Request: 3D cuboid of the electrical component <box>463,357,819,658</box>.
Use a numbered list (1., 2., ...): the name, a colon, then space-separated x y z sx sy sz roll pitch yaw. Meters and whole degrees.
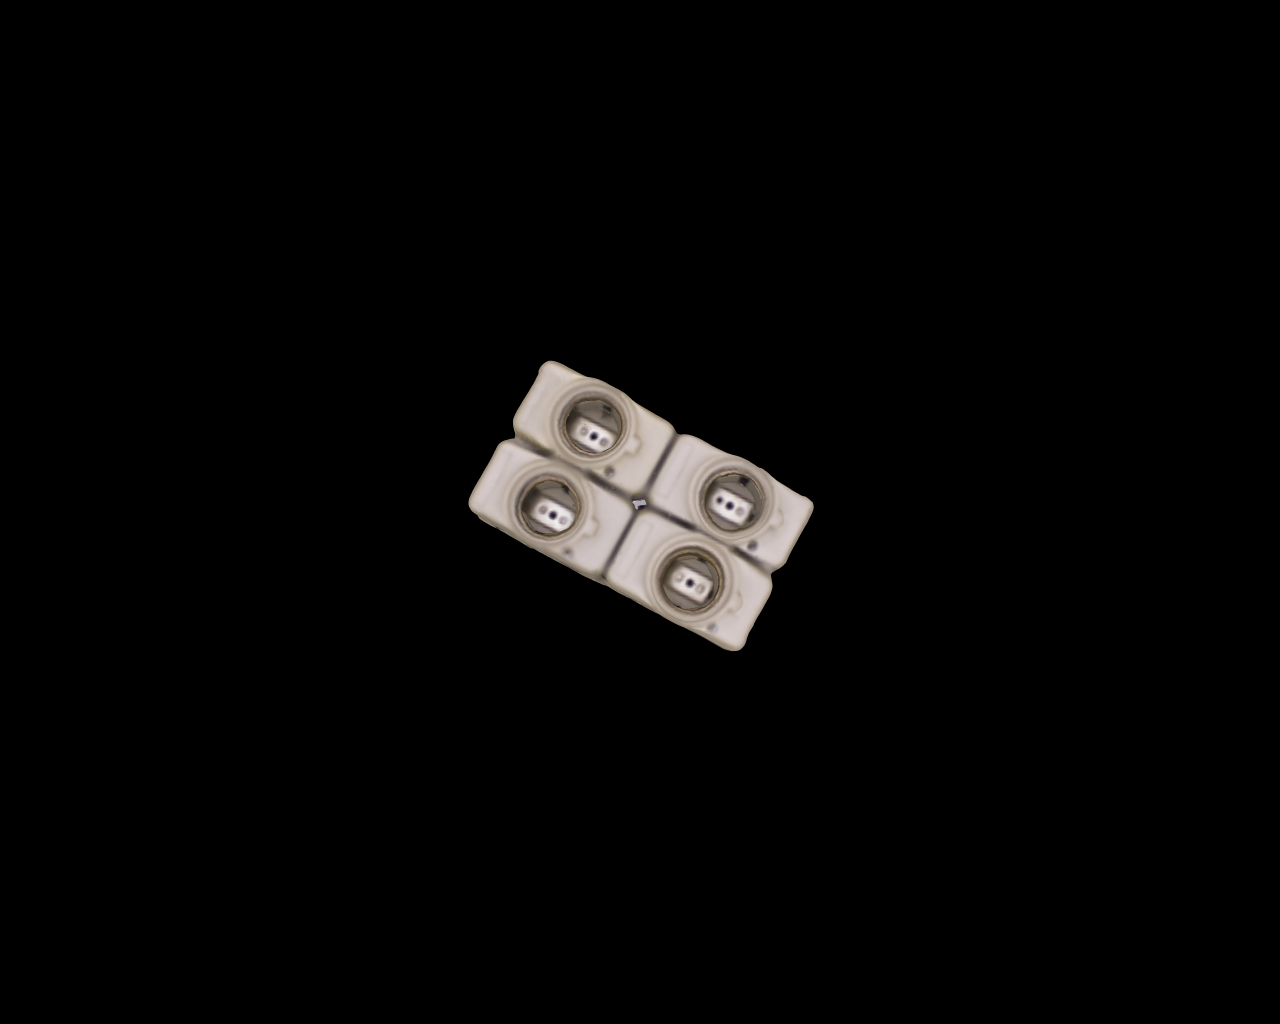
1. electrical component: 0.001 -0.003 0.650 0.186 0.105 0.060 28 -7 4
